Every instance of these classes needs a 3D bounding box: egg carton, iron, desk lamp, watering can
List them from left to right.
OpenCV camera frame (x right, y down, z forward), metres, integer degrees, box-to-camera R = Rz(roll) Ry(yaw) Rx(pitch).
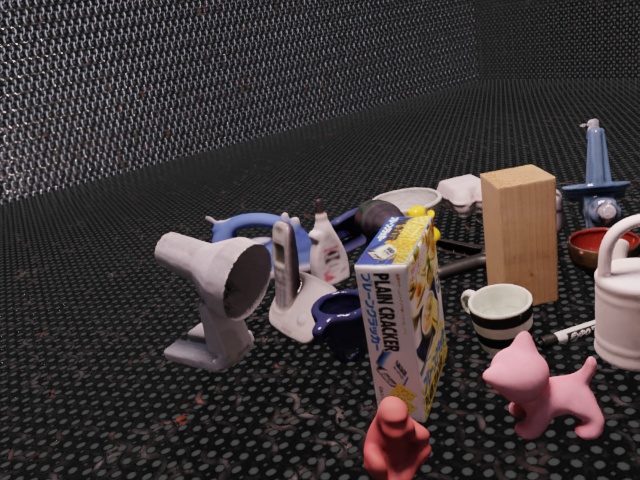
[{"bbox_3d":[-0.168,0.091,0.885,0.202,0.214,0.118,3,24,32],"label":"desk lamp"},{"bbox_3d":[-0.116,0.002,1.203,0.258,0.141,0.118,-7,21,8],"label":"iron"},{"bbox_3d":[0.348,-0.107,1.375,0.107,0.069,0.150,-14,20,-9],"label":"egg carton"},{"bbox_3d":[0.400,0.056,0.731,0.101,0.194,0.172,-14,21,-10],"label":"watering can"}]

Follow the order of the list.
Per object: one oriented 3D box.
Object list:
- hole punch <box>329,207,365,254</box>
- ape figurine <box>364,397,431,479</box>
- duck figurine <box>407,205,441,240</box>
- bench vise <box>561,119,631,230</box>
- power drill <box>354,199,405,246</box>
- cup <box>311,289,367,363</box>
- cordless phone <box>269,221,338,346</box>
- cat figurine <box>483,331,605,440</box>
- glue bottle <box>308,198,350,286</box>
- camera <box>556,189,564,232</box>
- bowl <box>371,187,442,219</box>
[{"bbox_3d":[0.047,-0.027,1.274,0.109,0.091,0.100,-26,25,-36],"label":"hole punch"},{"bbox_3d":[0.080,0.212,0.617,0.078,0.092,0.076,-12,20,-5],"label":"ape figurine"},{"bbox_3d":[0.203,-0.029,1.213,0.105,0.086,0.077,-18,22,-20],"label":"duck figurine"},{"bbox_3d":[0.531,-0.107,1.068,0.121,0.220,0.207,-10,20,1],"label":"bench vise"},{"bbox_3d":[0.108,0.031,0.920,0.075,0.209,0.229,-12,20,-4],"label":"power drill"},{"bbox_3d":[0.032,0.138,0.835,0.091,0.095,0.118,4,25,34],"label":"cup"},{"bbox_3d":[-0.033,0.067,0.926,0.094,0.185,0.147,-24,24,-31],"label":"cordless phone"},{"bbox_3d":[0.247,0.159,0.642,0.127,0.118,0.067,-7,21,10],"label":"cat figurine"},{"bbox_3d":[0.010,0.004,1.091,0.078,0.173,0.037,-24,24,-32],"label":"glue bottle"},{"bbox_3d":[0.440,-0.083,1.218,0.142,0.101,0.137,-1,22,24],"label":"camera"},{"bbox_3d":[0.200,-0.062,1.317,0.167,0.075,0.167,-9,20,4],"label":"bowl"}]
